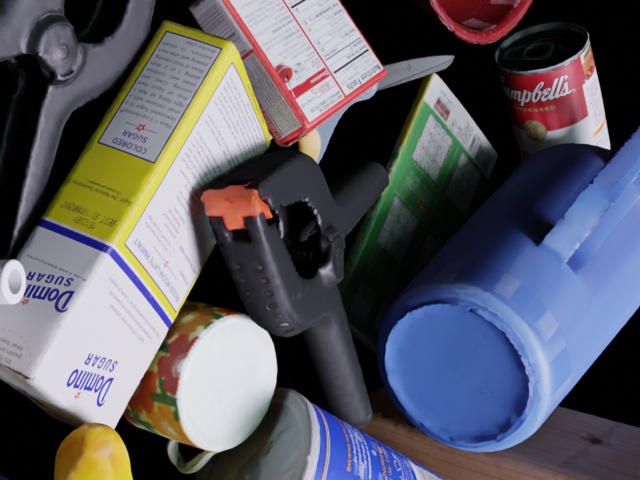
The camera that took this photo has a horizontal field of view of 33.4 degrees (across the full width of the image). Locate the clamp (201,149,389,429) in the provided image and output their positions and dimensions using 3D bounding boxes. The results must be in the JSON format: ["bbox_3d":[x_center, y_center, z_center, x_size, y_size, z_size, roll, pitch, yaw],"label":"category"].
[{"bbox_3d":[-0.004,0.001,0.573,0.209,0.036,0.164,48,45,-60],"label":"clamp"}]

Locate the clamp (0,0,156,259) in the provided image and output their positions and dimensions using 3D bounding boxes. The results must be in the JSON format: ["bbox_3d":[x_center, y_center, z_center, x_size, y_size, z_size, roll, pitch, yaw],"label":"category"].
[{"bbox_3d":[-0.129,-0.084,0.451,0.171,0.039,0.120,-64,147,-19],"label":"clamp"}]

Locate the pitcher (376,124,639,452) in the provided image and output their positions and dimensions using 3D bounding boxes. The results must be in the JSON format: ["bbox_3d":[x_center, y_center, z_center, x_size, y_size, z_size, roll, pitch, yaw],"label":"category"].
[{"bbox_3d":[0.139,0.025,0.684,0.242,0.145,0.149,-36,116,-53],"label":"pitcher"}]

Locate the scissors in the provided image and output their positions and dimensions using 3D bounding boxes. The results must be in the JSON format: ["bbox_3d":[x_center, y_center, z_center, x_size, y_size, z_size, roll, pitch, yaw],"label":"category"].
[{"bbox_3d":[0.017,-0.075,0.643,0.201,0.016,0.096,-1,101,-48],"label":"scissors"}]

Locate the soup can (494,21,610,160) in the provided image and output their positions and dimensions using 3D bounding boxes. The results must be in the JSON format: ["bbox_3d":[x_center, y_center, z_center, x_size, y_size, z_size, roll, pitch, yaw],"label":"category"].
[{"bbox_3d":[0.173,-0.100,0.787,0.068,0.069,0.102,-48,132,-33],"label":"soup can"}]

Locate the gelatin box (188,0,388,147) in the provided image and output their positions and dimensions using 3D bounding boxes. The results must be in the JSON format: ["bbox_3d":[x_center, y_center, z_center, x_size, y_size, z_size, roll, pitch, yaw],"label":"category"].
[{"bbox_3d":[-0.016,-0.104,0.563,0.073,0.030,0.089,-40,100,-40],"label":"gelatin box"}]

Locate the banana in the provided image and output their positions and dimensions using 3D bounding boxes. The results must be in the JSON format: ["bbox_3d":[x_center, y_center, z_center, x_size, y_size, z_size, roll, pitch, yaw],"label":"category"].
[{"bbox_3d":[-0.089,0.144,0.521,0.037,0.070,0.197,-64,146,-38],"label":"banana"}]

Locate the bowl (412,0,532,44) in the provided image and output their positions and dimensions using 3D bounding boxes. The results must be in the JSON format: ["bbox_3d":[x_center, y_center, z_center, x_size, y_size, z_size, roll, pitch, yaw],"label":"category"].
[{"bbox_3d":[0.083,-0.205,0.665,0.161,0.055,0.162,-14,108,-48],"label":"bowl"}]

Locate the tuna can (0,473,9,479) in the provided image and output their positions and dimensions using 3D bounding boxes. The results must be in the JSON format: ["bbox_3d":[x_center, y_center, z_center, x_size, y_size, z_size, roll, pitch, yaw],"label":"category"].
[{"bbox_3d":[-0.156,0.146,0.472,0.085,0.034,0.086,-14,109,-48],"label":"tuna can"}]

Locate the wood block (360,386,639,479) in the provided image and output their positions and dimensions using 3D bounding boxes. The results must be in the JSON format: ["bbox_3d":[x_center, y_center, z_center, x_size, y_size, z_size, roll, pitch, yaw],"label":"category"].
[{"bbox_3d":[0.121,0.156,0.672,0.090,0.206,0.090,-16,110,-47],"label":"wood block"}]

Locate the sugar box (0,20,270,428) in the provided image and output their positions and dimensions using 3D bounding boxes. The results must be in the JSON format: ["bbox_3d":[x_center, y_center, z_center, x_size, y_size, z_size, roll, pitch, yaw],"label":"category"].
[{"bbox_3d":[-0.087,-0.004,0.497,0.176,0.048,0.093,-60,159,-19],"label":"sugar box"}]

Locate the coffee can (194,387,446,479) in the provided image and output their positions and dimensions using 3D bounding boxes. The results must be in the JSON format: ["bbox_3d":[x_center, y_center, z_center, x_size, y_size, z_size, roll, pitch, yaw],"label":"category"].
[{"bbox_3d":[0.012,0.158,0.591,0.140,0.103,0.102,34,71,-28],"label":"coffee can"}]
